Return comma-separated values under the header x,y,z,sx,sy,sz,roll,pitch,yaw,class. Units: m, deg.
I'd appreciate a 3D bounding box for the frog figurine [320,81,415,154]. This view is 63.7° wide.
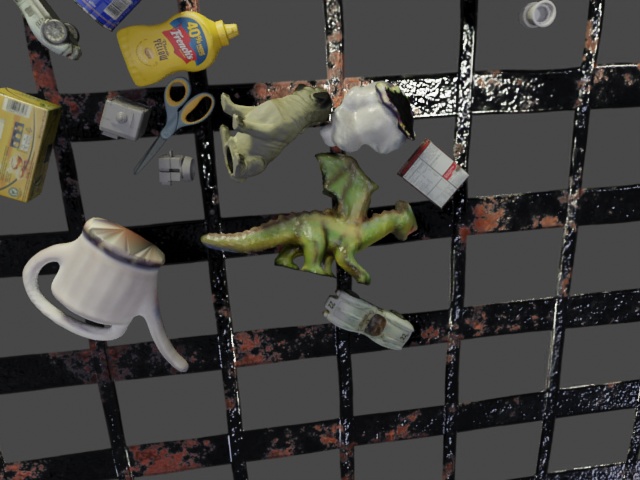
x,y,z,sx,sy,sz,roll,pitch,yaw,class
0.086,-0.212,0.943,0.158,0.125,0.135,-22,126,38,frog figurine

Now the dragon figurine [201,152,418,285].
x,y,z,sx,sy,sz,roll,pitch,yaw,class
0.003,-0.050,0.985,0.409,0.122,0.243,15,88,-15,dragon figurine

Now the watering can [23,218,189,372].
x,y,z,sx,sy,sz,roll,pitch,yaw,class
-0.361,0.099,0.955,0.346,0.105,0.222,29,101,-14,watering can
